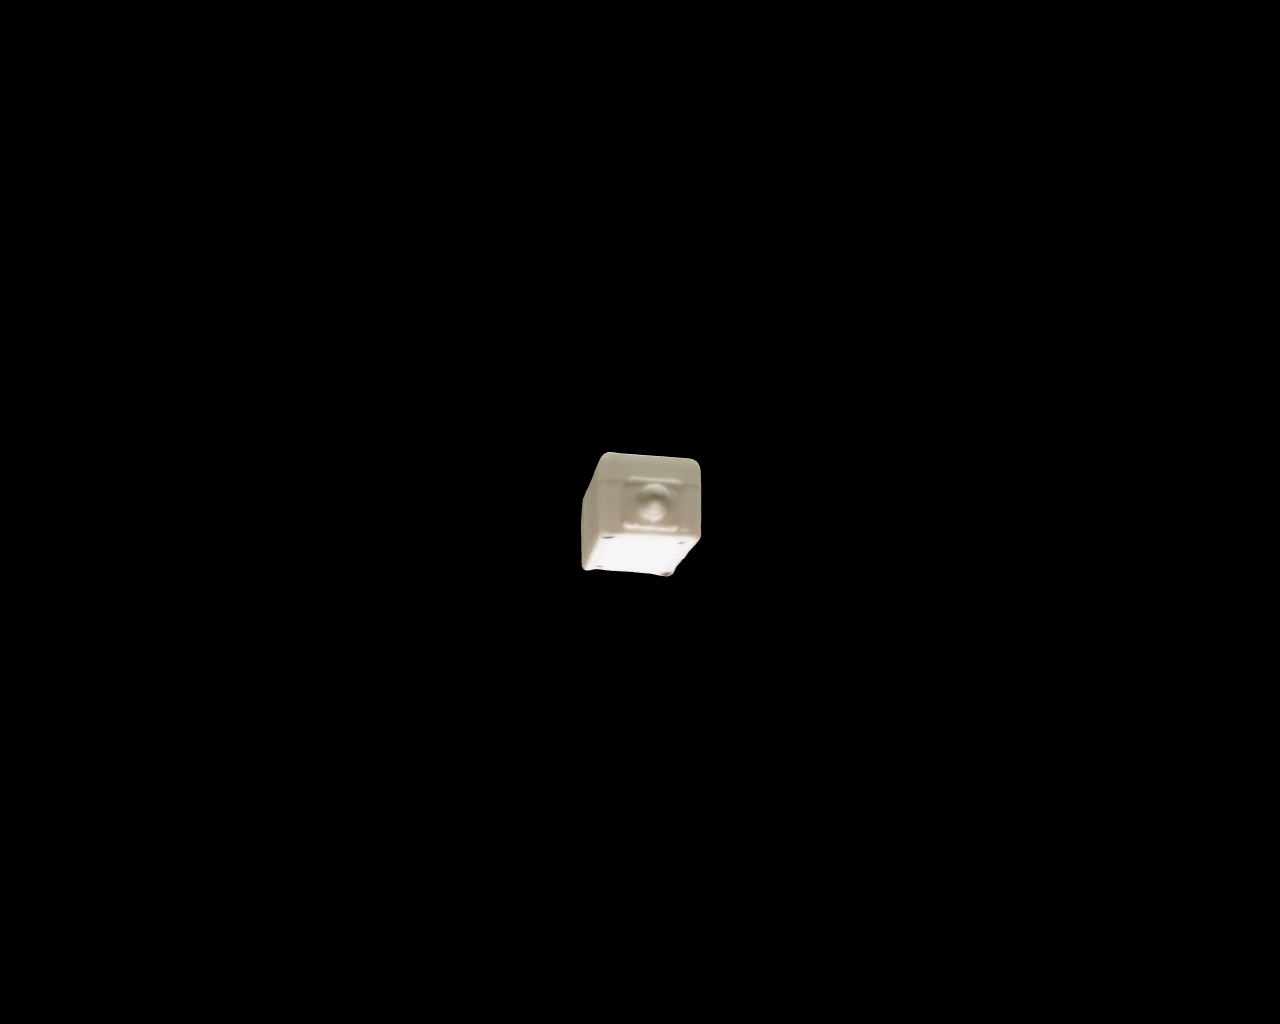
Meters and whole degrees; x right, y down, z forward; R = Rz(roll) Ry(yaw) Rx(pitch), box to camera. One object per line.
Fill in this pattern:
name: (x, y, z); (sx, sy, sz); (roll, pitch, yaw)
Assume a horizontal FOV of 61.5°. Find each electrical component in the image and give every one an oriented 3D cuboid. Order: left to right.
electrical component: (0.001, -0.003, 0.650); (0.062, 0.061, 0.096); (4, -20, -11)
